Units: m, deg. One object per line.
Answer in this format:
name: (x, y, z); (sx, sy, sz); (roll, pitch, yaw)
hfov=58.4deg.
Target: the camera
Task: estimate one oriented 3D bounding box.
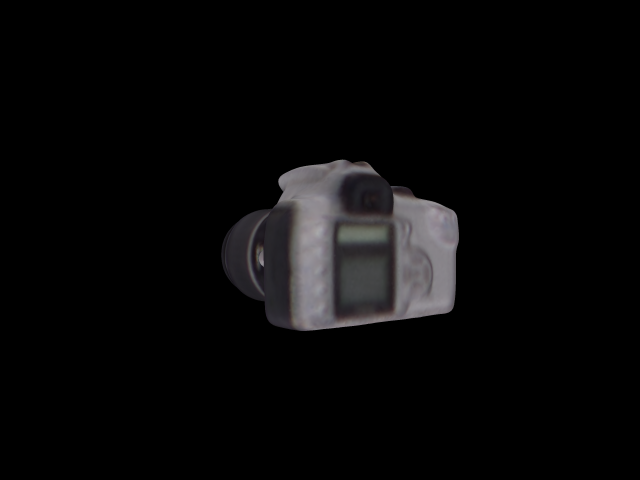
camera: (0.004, 0.001, 0.400); (0.144, 0.101, 0.136); (0, 0, -39)
